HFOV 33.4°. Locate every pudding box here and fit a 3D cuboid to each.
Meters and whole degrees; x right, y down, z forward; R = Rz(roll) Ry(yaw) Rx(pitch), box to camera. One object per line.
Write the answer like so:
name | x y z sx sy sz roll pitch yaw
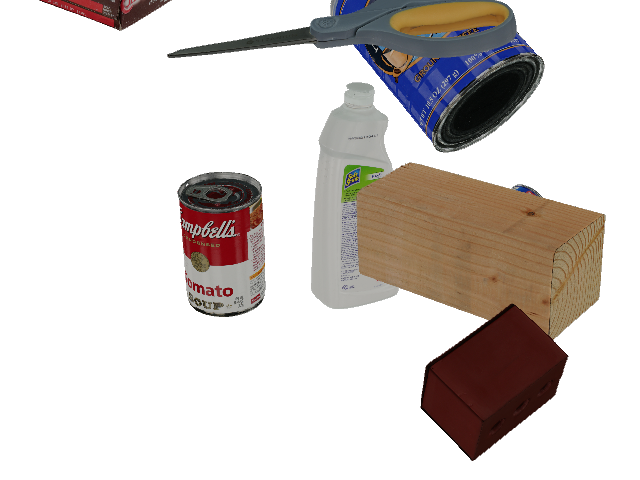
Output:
pudding box | -0.162 -0.208 0.822 0.090 0.039 0.113 22 34 12

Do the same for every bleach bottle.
bleach bottle | 0.043 -0.051 1.174 0.102 0.251 0.068 -13 31 -28

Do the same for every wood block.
wood block | 0.141 0.004 0.969 0.206 0.090 0.090 19 34 37

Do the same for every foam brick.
foam brick | 0.109 0.089 0.675 0.078 0.053 0.051 -33 58 -23

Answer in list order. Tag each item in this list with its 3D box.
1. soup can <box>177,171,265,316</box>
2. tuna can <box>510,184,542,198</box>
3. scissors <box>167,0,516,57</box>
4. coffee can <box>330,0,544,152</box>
soup can | -0.081 0.003 0.881 0.068 0.102 0.068 0 30 0
tuna can | 0.232 -0.019 1.221 0.033 0.086 0.086 -29 11 -20
scissors | 0.017 -0.134 0.633 0.202 0.016 0.096 4 43 19
coffee can | 0.088 -0.153 0.818 0.102 0.140 0.103 -31 -21 -14
